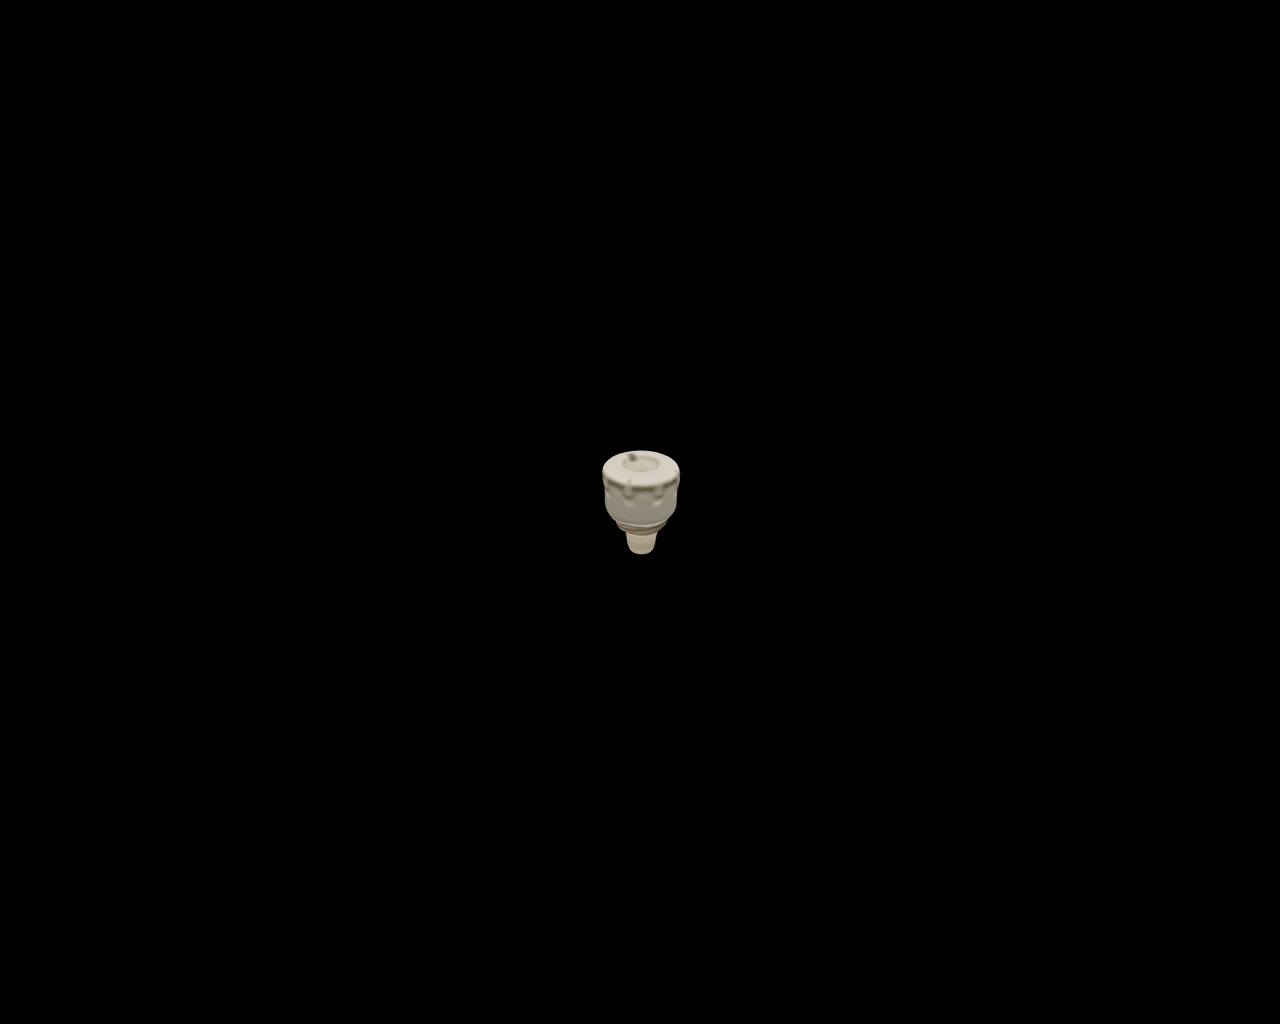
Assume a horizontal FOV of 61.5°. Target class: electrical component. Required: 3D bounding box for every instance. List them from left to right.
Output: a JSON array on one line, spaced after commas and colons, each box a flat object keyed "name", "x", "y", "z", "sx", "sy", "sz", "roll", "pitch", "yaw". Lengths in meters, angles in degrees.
[{"name": "electrical component", "x": 0.001, "y": -0.003, "z": 0.650, "sx": 0.048, "sy": 0.062, "sz": 0.048, "roll": 0, "pitch": 28, "yaw": 0}]
